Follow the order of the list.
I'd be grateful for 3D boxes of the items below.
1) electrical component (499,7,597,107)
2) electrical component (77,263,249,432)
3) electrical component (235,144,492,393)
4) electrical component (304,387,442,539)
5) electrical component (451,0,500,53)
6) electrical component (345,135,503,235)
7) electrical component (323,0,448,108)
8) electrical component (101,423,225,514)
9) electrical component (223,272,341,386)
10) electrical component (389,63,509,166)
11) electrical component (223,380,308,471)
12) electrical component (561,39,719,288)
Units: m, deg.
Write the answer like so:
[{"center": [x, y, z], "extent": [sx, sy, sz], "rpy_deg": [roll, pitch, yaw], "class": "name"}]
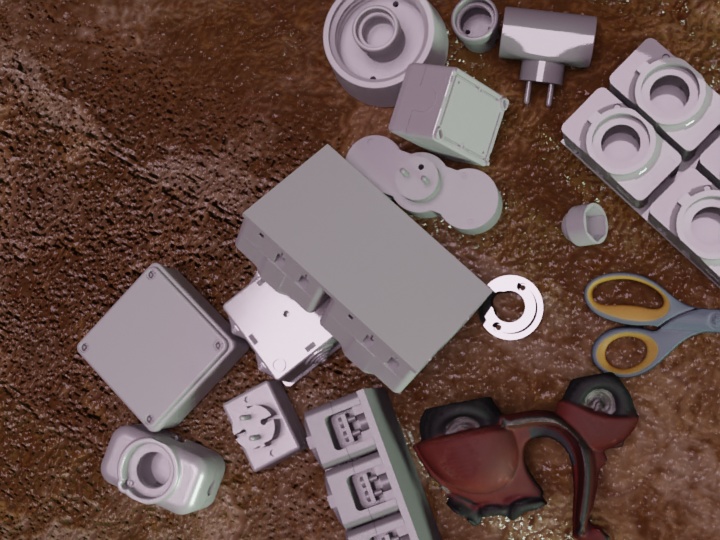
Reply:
[{"center": [0.156, -0.179, 0.914], "extent": [0.077, 0.043, 0.079], "rpy_deg": [8, 99, 7], "class": "electrical component"}, {"center": [-0.176, 0.069, 0.960], "extent": [0.109, 0.056, 0.108], "rpy_deg": [45, 95, 13], "class": "electrical component"}, {"center": [0.000, 0.000, 0.892], "extent": [0.186, 0.060, 0.105], "rpy_deg": [42, 58, 8], "class": "electrical component"}, {"center": [0.010, 0.178, 0.889], "extent": [0.062, 0.089, 0.150], "rpy_deg": [-22, 80, 10], "class": "electrical component"}, {"center": [0.102, -0.210, 0.928], "extent": [0.040, 0.046, 0.040], "rpy_deg": [-1, 84, 13], "class": "electrical component"}, {"center": [0.051, -0.074, 0.913], "extent": [0.138, 0.074, 0.052], "rpy_deg": [21, 90, 14], "class": "electrical component"}, {"center": [0.019, -0.202, 0.939], "extent": [0.108, 0.060, 0.108], "rpy_deg": [-1, 84, 13], "class": "electrical component"}, {"center": [-0.175, 0.174, 0.948], "extent": [0.095, 0.059, 0.053], "rpy_deg": [21, 89, 14], "class": "electrical component"}, {"center": [-0.059, 0.040, 0.937], "extent": [0.100, 0.048, 0.099], "rpy_deg": [-38, 77, 3], "class": "electrical component"}, {"center": [0.076, -0.129, 0.910], "extent": [0.061, 0.096, 0.061], "rpy_deg": [17, 89, 42], "class": "electrical component"}, {"center": [-0.085, 0.134, 0.922], "extent": [0.047, 0.077, 0.065], "rpy_deg": [-29, 79, 9], "class": "electrical component"}, {"center": [0.266, -0.086, 0.871], "extent": [0.105, 0.060, 0.186], "rpy_deg": [-46, 77, 5], "class": "electrical component"}]
